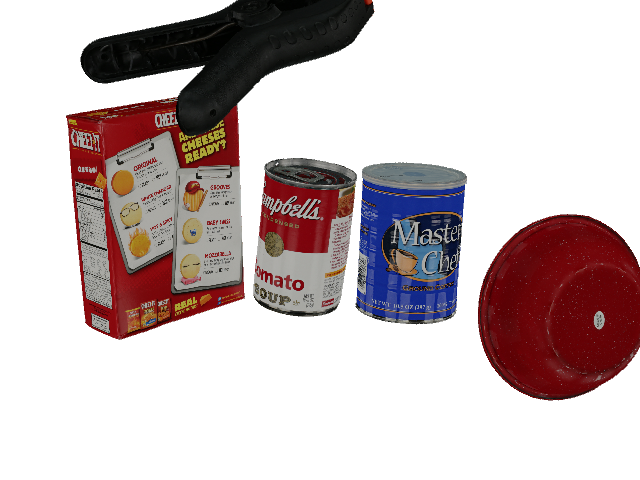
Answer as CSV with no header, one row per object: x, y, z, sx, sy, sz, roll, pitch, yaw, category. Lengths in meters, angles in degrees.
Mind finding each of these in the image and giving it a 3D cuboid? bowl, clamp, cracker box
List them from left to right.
-0.159,-0.028,1.057,0.072,0.214,0.163,14,22,43,cracker box
-0.035,-0.107,0.583,0.171,0.039,0.120,-25,42,-17,clamp
0.215,0.061,0.885,0.162,0.162,0.055,0,7,-18,bowl

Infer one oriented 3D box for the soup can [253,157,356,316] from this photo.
-0.013,-0.003,0.790,0.068,0.102,0.068,6,19,-2,soup can

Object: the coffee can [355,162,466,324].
0.089,0.001,1.060,0.103,0.140,0.103,2,15,-1,coffee can
